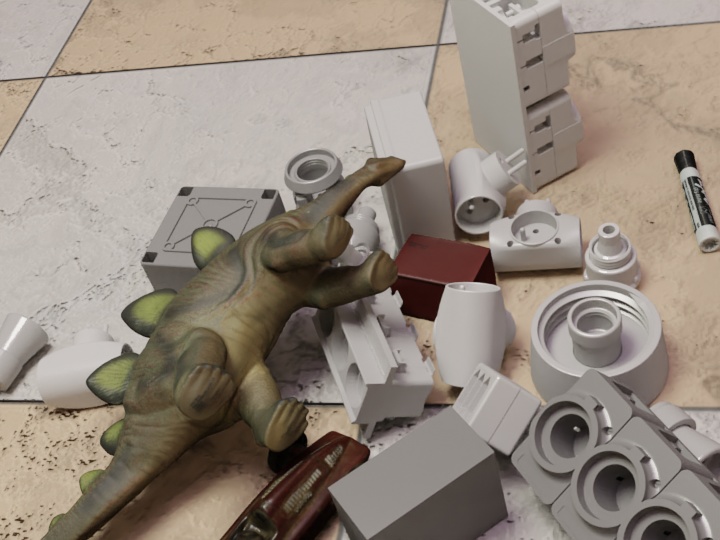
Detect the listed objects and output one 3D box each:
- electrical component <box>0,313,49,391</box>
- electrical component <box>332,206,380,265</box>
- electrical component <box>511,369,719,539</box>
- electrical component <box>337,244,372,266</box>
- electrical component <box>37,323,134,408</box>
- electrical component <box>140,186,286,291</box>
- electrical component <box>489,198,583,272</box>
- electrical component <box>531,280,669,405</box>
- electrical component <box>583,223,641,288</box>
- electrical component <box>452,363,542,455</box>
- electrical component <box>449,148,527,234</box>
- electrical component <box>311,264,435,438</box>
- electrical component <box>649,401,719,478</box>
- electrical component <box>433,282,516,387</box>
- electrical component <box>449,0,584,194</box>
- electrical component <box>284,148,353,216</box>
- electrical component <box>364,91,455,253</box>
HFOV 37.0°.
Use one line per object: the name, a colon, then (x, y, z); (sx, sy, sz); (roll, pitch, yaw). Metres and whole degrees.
electrical component: (-0.322, 0.077, 0.983); (0.044, 0.044, 0.065); (12, 56, 27)
electrical component: (-0.002, -0.032, 0.990); (0.043, 0.043, 0.062); (4, 48, 21)
electrical component: (0.180, 0.149, 0.717); (0.089, 0.062, 0.150); (-51, 45, 13)
electrical component: (0.000, 0.000, 0.940); (0.048, 0.062, 0.048); (-31, 30, 21)
electrical component: (-0.238, 0.079, 0.953); (0.077, 0.043, 0.079); (-11, 45, 7)
electrical component: (-0.133, -0.024, 1.013); (0.109, 0.056, 0.108); (3, 48, 20)
electrical component: (0.155, -0.035, 0.944); (0.077, 0.044, 0.079); (-3, 46, 14)
electrical component: (0.184, 0.056, 0.836); (0.108, 0.060, 0.108); (-9, 45, 9)
electrical component: (0.208, -0.012, 0.893); (0.048, 0.062, 0.048); (-9, 45, 9)
electrical component: (0.116, 0.112, 0.801); (0.077, 0.066, 0.047); (31, 90, -7)
electrical component: (0.119, -0.082, 0.981); (0.079, 0.043, 0.077); (-35, 32, 25)
electrical component: (0.010, 0.064, 0.873); (0.063, 0.078, 0.121); (1, 39, -23)
electrical component: (0.227, 0.126, 0.764); (0.045, 0.045, 0.055); (-31, 46, -14)
electrical component: (0.099, 0.049, 0.865); (0.044, 0.077, 0.079); (9, 12, 39)
electrical component: (0.145, -0.178, 0.987); (0.060, 0.186, 0.105); (-28, 45, -11)
electrical component: (-0.041, -0.080, 1.040); (0.058, 0.057, 0.078); (-16, 44, 1)
electrical component: (0.046, -0.088, 0.985); (0.056, 0.108, 0.108); (-13, 45, 1)
